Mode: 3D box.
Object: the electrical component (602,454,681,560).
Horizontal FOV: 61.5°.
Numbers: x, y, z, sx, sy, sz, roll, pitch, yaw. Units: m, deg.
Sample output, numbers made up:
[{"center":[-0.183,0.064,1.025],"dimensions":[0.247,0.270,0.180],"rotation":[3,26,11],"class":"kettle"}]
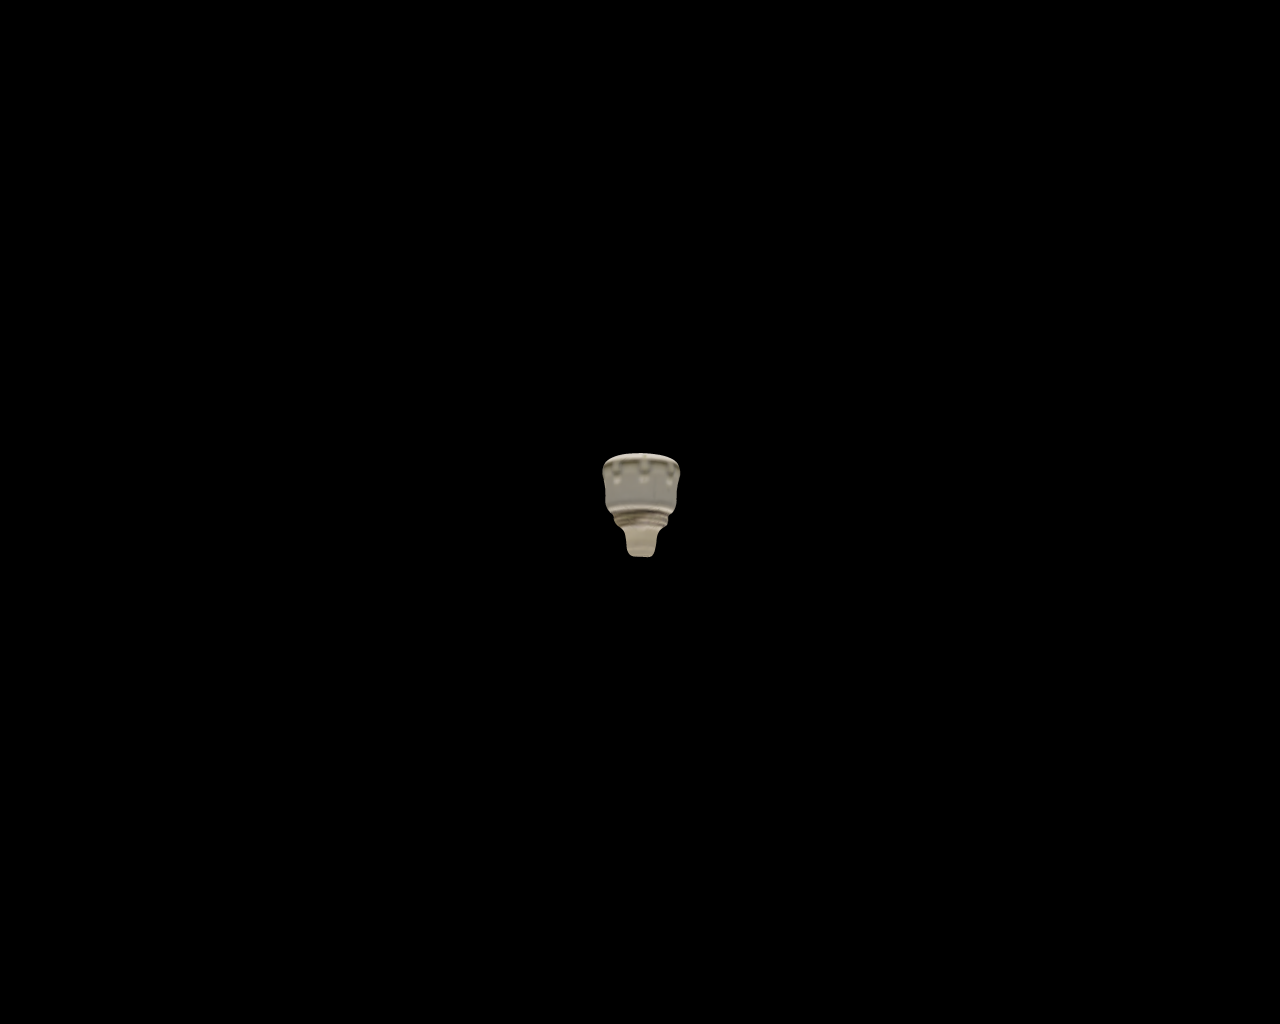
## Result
[{"center":[0.001,-0.003,0.650],"dimensions":[0.048,0.062,0.048],"rotation":[0,-9,0],"class":"electrical component"}]
